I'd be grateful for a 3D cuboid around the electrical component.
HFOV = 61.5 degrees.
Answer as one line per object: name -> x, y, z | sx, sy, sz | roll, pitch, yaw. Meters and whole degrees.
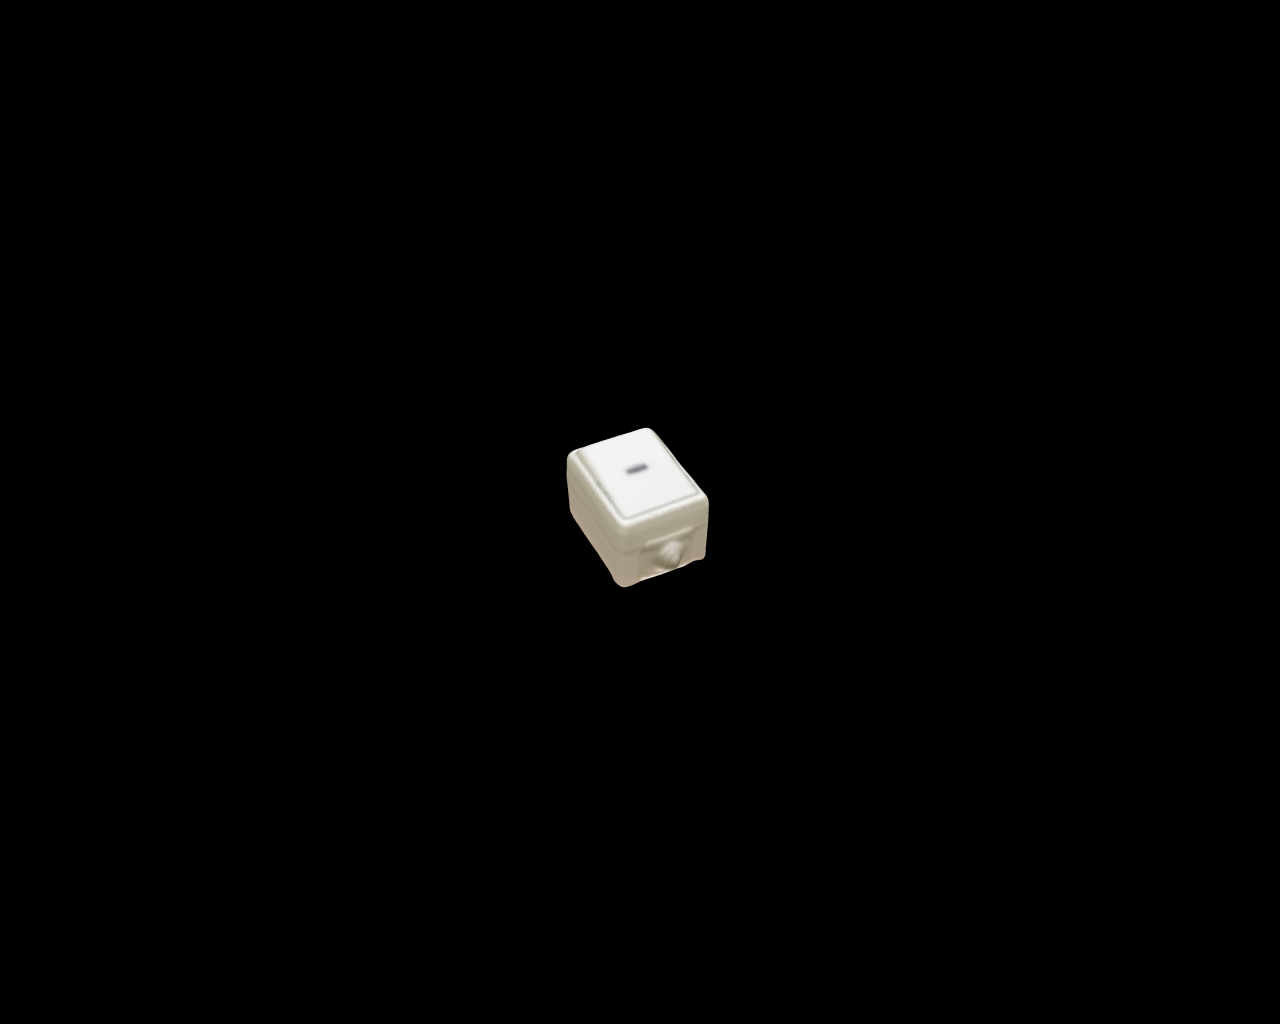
electrical component -> 0.001, -0.003, 0.650 | 0.062, 0.061, 0.096 | -19, 46, -19
